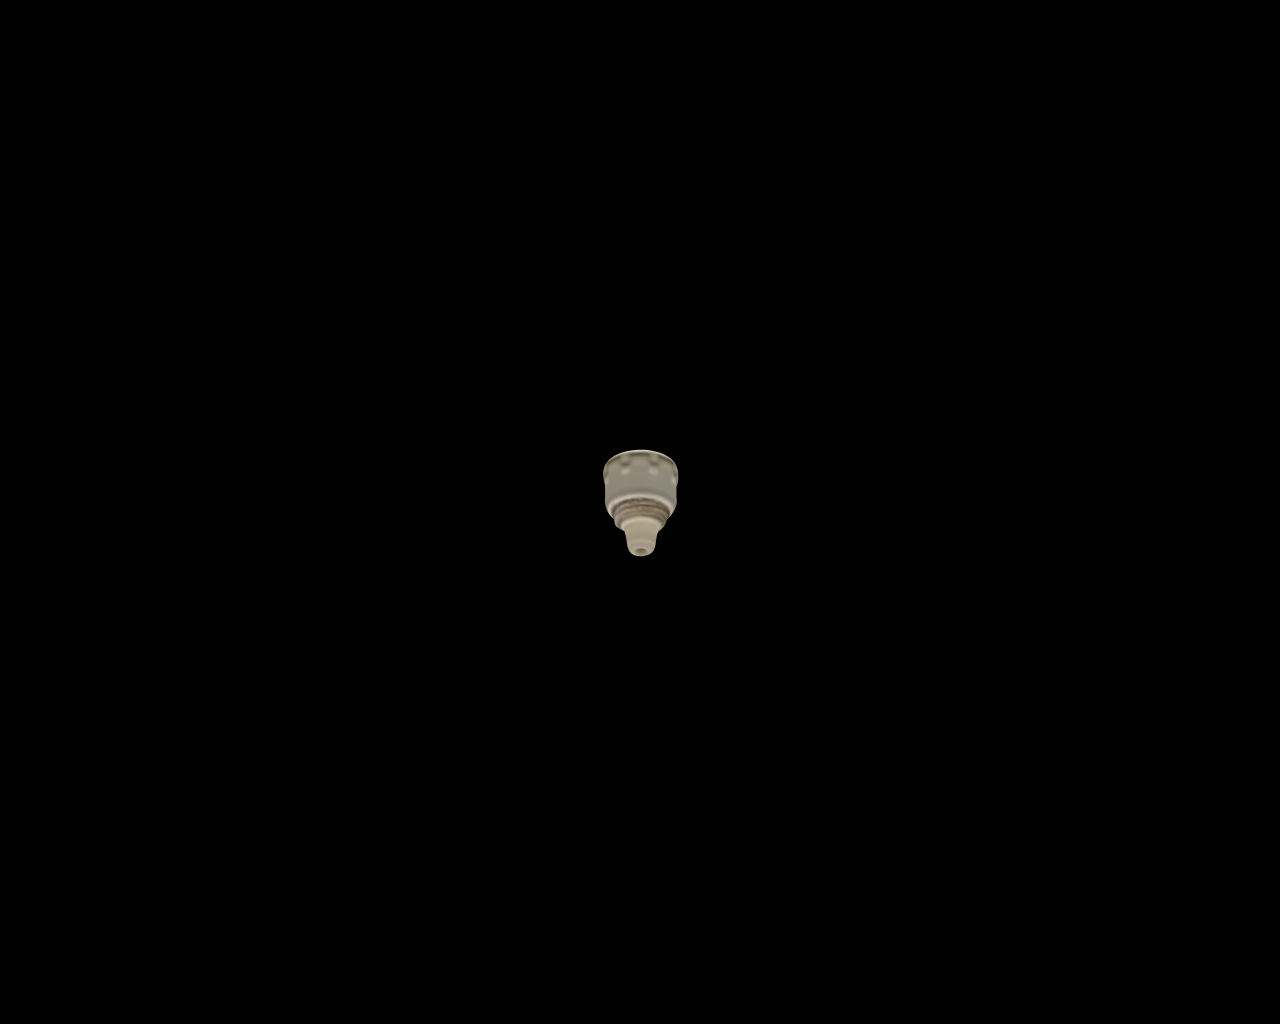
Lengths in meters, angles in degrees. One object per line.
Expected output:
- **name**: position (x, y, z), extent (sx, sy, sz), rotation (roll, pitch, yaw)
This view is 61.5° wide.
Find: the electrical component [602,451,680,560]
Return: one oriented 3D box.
- **electrical component**: position (0.001, -0.003, 0.650), extent (0.048, 0.062, 0.048), rotation (0, -27, 0)
